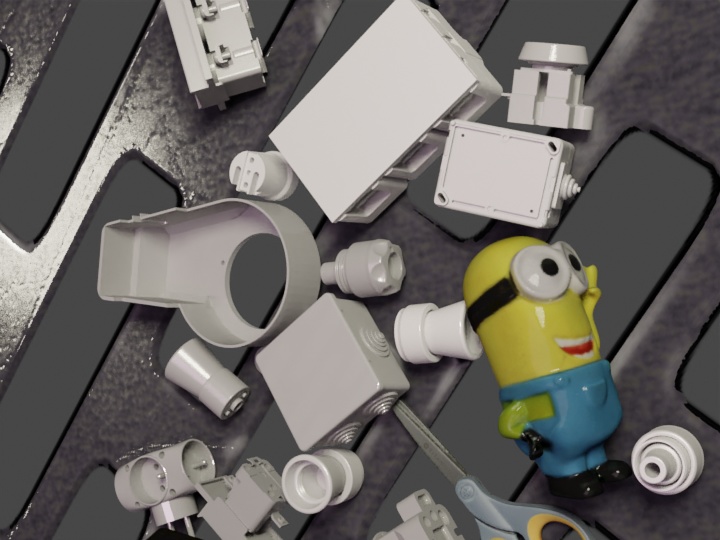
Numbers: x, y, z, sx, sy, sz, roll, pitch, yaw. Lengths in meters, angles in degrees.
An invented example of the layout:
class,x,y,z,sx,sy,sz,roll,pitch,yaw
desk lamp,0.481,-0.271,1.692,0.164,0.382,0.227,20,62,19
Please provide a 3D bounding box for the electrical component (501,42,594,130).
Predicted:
class,x,y,z,sx,sy,sz,roll,pitch,yaw
electrical component,0.133,-0.129,0.750,0.066,0.048,0.055,11,103,29

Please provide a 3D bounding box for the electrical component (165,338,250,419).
class,x,y,z,sx,sy,sz,roll,pitch,yaw
electrical component,-0.124,0.093,0.894,0.065,0.044,0.044,38,108,18

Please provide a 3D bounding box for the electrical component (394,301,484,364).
class,x,y,z,sx,sy,sz,roll,pitch,yaw
electrical component,0.059,0.046,0.790,0.055,0.045,0.045,-7,87,29

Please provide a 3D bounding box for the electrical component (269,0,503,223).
class,x,y,z,sx,sy,sz,roll,pitch,yaw
electrical component,0.020,-0.116,0.801,0.150,0.062,0.089,-44,71,22

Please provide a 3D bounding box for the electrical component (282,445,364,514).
class,x,y,z,sx,sy,sz,roll,pitch,yaw
electrical component,-0.028,0.161,0.832,0.045,0.055,0.045,0,90,29

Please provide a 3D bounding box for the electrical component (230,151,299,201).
class,x,y,z,sx,sy,sz,roll,pitch,yaw
electrical component,-0.078,-0.077,0.864,0.040,0.046,0.040,0,90,29

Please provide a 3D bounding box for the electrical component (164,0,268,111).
class,x,y,z,sx,sy,sz,roll,pitch,yaw
electrical component,-0.120,-0.201,0.873,0.063,0.078,0.121,-17,81,-2

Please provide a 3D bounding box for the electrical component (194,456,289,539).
class,x,y,z,sx,sy,sz,roll,pitch,yaw
electrical component,-0.090,0.191,0.875,0.081,0.042,0.063,43,106,21

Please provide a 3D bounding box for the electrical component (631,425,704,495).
class,x,y,z,sx,sy,sz,roll,pitch,yaw
electrical component,0.199,0.126,0.704,0.043,0.062,0.043,0,90,29

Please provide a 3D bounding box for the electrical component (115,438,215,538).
class,x,y,z,sx,sy,sz,roll,pitch,yaw
electrical component,-0.161,0.192,0.911,0.077,0.044,0.079,-24,79,27

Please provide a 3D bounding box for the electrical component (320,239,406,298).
class,x,y,z,sx,sy,sz,roll,pitch,yaw
electrical component,0.000,0.000,0.824,0.062,0.043,0.043,-7,87,30

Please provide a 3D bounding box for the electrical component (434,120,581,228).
class,x,y,z,sx,sy,sz,roll,pitch,yaw
electrical component,0.110,-0.066,0.757,0.096,0.061,0.061,14,97,20

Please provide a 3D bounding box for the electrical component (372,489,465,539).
class,x,y,z,sx,sy,sz,roll,pitch,yaw
electrical component,0.042,0.211,0.794,0.057,0.058,0.078,-37,73,21

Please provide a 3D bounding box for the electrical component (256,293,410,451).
class,x,y,z,sx,sy,sz,roll,pitch,yaw
electrical component,-0.020,0.079,0.825,0.100,0.048,0.099,-42,62,24
